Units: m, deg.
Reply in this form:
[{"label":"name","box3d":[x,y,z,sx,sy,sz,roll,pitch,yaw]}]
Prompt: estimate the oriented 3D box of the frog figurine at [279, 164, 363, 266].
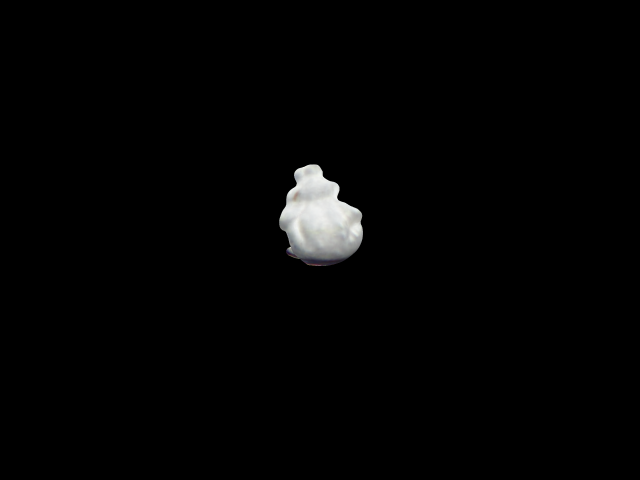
[{"label":"frog figurine","box3d":[0.003,-0.043,0.850,0.137,0.157,0.124,2,15,7]}]
